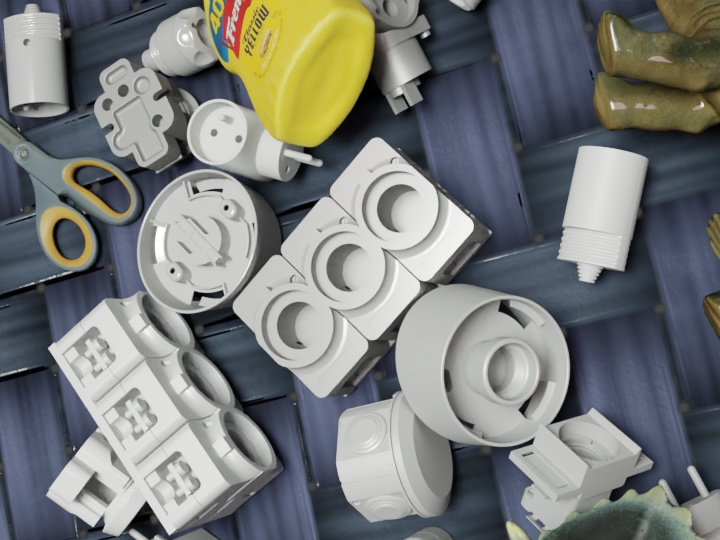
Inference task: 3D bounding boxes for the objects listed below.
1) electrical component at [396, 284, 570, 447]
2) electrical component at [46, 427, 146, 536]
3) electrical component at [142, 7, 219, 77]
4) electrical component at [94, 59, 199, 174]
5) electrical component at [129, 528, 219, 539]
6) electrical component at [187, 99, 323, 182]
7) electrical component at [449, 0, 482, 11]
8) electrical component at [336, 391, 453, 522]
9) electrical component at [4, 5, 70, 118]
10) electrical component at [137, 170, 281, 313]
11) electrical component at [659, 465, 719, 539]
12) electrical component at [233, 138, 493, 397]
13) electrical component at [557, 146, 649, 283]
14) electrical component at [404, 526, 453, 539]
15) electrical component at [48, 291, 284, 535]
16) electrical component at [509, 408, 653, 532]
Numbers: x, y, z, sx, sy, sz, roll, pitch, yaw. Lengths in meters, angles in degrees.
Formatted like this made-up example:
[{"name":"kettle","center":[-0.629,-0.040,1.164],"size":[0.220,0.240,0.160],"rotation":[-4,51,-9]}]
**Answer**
[{"name":"electrical component","center":[0.076,0.058,0.658],"size":[0.099,0.064,0.099],"rotation":[0,90,-24]},{"name":"electrical component","center":[-0.176,0.148,0.752],"size":[0.057,0.078,0.058],"rotation":[37,99,-4]},{"name":"electrical component","center":[-0.130,-0.160,0.773],"size":[0.062,0.043,0.043],"rotation":[-15,81,37]},{"name":"electrical component","center":[-0.146,-0.106,0.766],"size":[0.058,0.057,0.078],"rotation":[-30,77,15]},{"name":"electrical component","center":[-0.134,0.209,0.743],"size":[0.077,0.047,0.065],"rotation":[31,97,17]},{"name":"electrical component","center":[-0.064,-0.082,0.725],"size":[0.079,0.077,0.043],"rotation":[16,91,19]},{"name":"electrical component","center":[0.044,-0.240,0.712],"size":[0.138,0.052,0.073],"rotation":[40,95,17]},{"name":"electrical component","center":[0.023,0.118,0.680],"size":[0.051,0.080,0.080],"rotation":[-16,81,23]},{"name":"electrical component","center":[-0.244,-0.160,0.811],"size":[0.043,0.043,0.081],"rotation":[-8,84,18]},{"name":"electrical component","center":[-0.105,-0.019,0.741],"size":[0.099,0.064,0.099],"rotation":[-1,86,19]},{"name":"electrical component","center":[0.205,0.155,0.633],"size":[0.077,0.043,0.079],"rotation":[-30,77,15]},{"name":"electrical component","center":[0.000,0.000,0.705],"size":[0.089,0.062,0.150],"rotation":[44,100,17]},{"name":"electrical component","center":[0.149,-0.032,0.666],"size":[0.043,0.043,0.081],"rotation":[12,90,19]},{"name":"electrical component","center":[0.021,0.211,0.684],"size":[0.095,0.059,0.053],"rotation":[-39,75,13]},{"name":"electrical component","center":[-0.126,0.092,0.727],"size":[0.062,0.089,0.150],"rotation":[-41,75,13]},{"name":"electrical component","center":[0.130,0.124,0.646],"size":[0.042,0.081,0.063],"rotation":[42,130,44]}]
